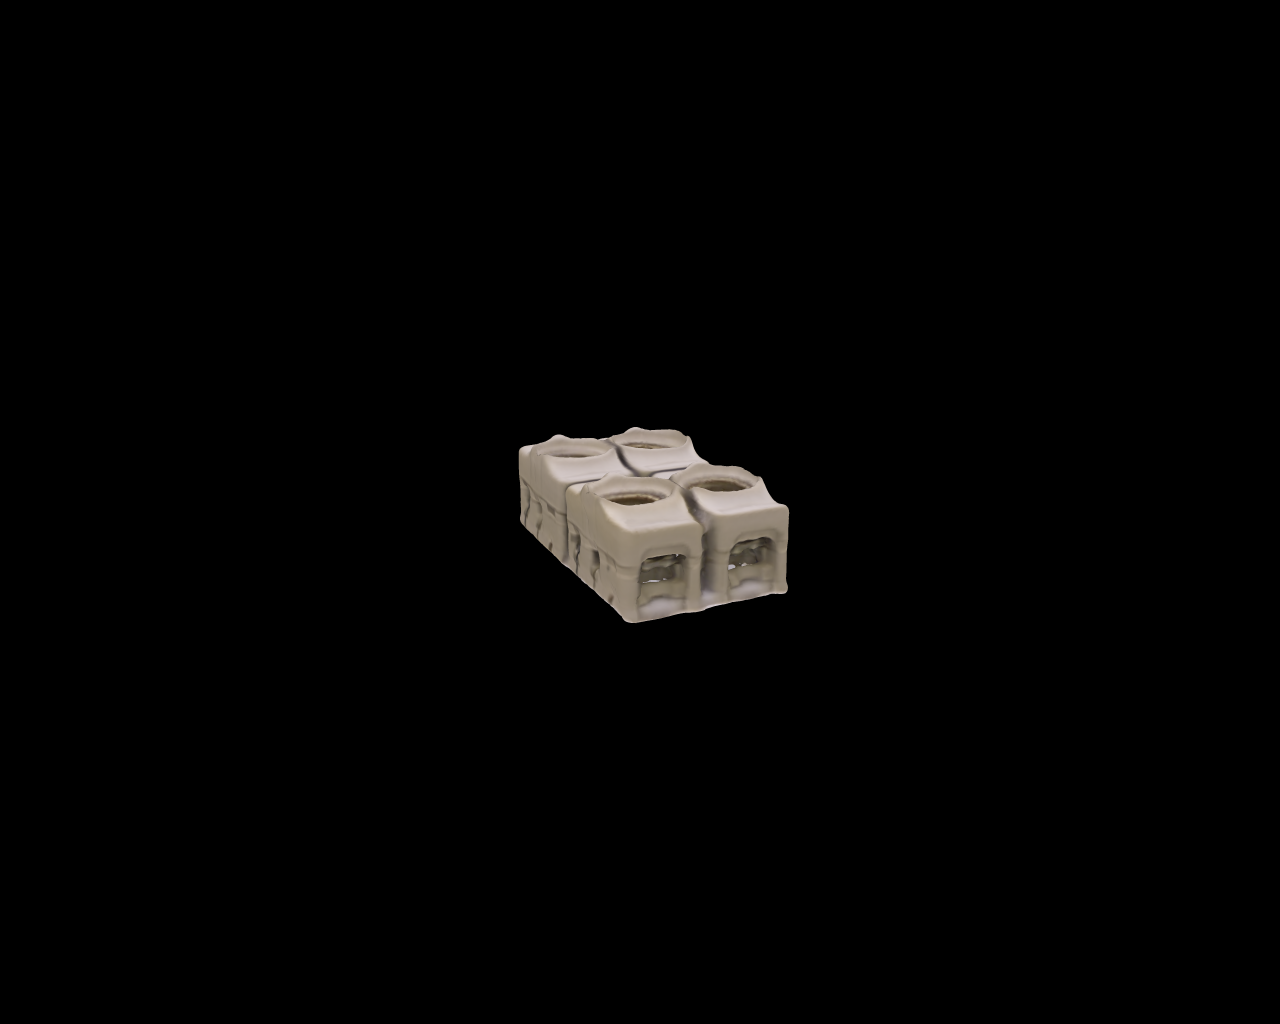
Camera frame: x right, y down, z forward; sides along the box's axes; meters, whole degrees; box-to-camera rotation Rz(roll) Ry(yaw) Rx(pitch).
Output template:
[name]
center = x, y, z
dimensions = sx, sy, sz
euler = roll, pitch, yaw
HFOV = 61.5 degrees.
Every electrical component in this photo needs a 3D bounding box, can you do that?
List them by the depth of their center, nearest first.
[electrical component]
center = 0.001, -0.003, 0.650
dimensions = 0.105, 0.060, 0.186
euler = -8, 20, -22
